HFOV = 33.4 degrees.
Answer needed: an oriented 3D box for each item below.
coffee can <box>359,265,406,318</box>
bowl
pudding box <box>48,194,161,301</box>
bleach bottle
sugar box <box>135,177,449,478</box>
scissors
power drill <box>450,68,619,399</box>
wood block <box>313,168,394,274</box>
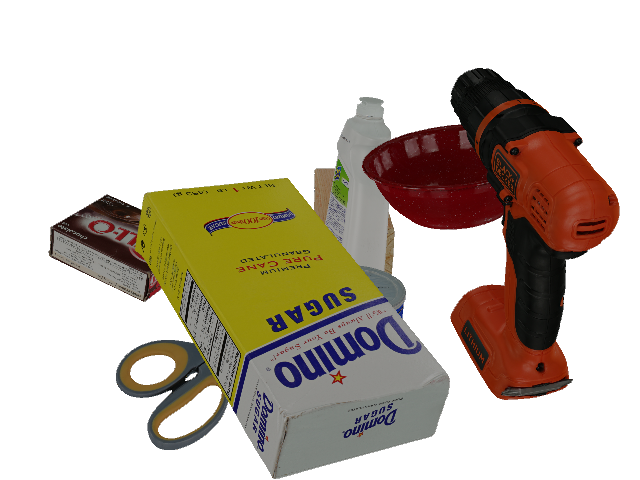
[{"bbox_3d":[0.027,0.108,1.047,0.103,0.140,0.103,2,24,-1],"label":"coffee can"},{"bbox_3d":[0.120,-0.053,0.945,0.162,0.055,0.162,-8,23,3],"label":"bowl"},{"bbox_3d":[-0.186,0.006,1.013,0.114,0.039,0.089,22,30,17],"label":"pudding box"},{"bbox_3d":[0.046,-0.039,1.241,0.068,0.251,0.103,-1,21,-22],"label":"bleach bottle"},{"bbox_3d":[-0.020,0.035,0.546,0.093,0.048,0.176,-9,38,-30],"label":"sugar box"},{"bbox_3d":[-0.073,0.075,0.813,0.096,0.016,0.201,30,53,17],"label":"scissors"},{"bbox_3d":[0.127,-0.003,0.712,0.057,0.188,0.184,-9,36,-11],"label":"power drill"},{"bbox_3d":[0.042,-0.020,1.456,0.090,0.090,0.206,-1,26,-4],"label":"wood block"}]
